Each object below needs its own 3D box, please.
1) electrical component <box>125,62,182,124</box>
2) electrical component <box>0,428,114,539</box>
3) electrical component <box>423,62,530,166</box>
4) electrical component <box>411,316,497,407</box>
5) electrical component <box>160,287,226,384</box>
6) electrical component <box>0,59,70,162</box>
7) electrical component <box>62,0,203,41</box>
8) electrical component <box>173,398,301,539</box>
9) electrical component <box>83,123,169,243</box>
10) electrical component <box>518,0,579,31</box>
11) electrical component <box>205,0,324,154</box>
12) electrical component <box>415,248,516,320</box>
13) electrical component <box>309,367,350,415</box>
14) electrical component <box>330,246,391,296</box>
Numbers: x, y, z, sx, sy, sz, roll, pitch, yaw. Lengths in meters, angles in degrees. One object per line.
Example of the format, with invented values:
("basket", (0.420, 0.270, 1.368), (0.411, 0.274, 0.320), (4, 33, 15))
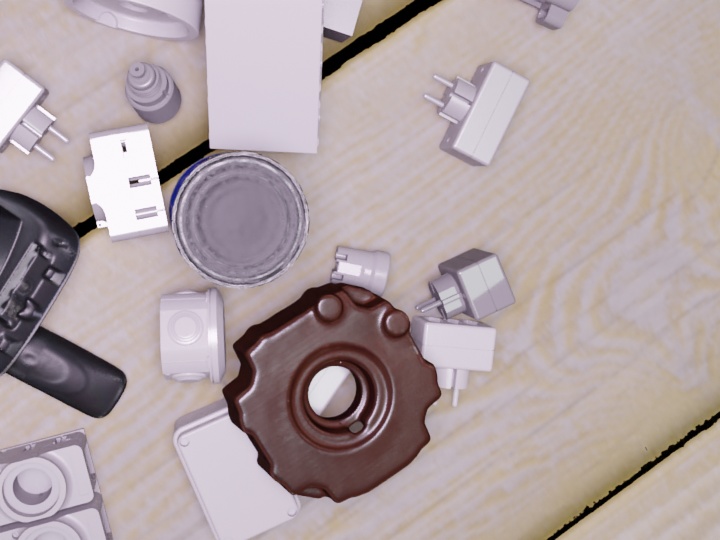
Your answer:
("electrical component", (-0.171, -0.148, 0.872), (0.040, 0.078, 0.040), (-1, 78, 3))
("electrical component", (-0.310, 0.211, 0.887), (0.186, 0.060, 0.105), (-14, 98, -9))
("electrical component", (0.092, -0.143, 0.937), (0.076, 0.047, 0.083), (26, 90, -12))
("electrical component", (0.080, 0.084, 0.957), (0.066, 0.047, 0.076), (5, 94, -12))
("electrical component", (-0.138, 0.055, 0.896), (0.051, 0.080, 0.080), (-2, 96, -6))
("electrical component", (-0.272, -0.119, 0.868), (0.077, 0.047, 0.065), (38, 88, -12))
("electrical component", (-0.174, -0.227, 0.849), (0.108, 0.108, 0.060), (12, 87, -12))
("electrical component", (-0.106, 0.170, 0.924), (0.078, 0.057, 0.113), (-23, 99, -8))
("electrical component", (-0.194, -0.071, 0.886), (0.056, 0.050, 0.089), (-12, 98, -10))
("electrical component", (0.160, -0.256, 0.934), (0.057, 0.058, 0.078), (20, 91, -15))
("electrical component", (-0.075, -0.174, 0.856), (0.089, 0.061, 0.150), (2, 128, -2))
("electrical component", (0.085, 0.019, 0.942), (0.077, 0.066, 0.047), (-24, 100, -8))
("electrical component", (-0.055, 0.083, 0.928), (0.076, 0.047, 0.083), (36, 84, -11))
("electrical component", (0.000, 0.000, 0.938), (0.046, 0.040, 0.040), (11, 93, -6))
